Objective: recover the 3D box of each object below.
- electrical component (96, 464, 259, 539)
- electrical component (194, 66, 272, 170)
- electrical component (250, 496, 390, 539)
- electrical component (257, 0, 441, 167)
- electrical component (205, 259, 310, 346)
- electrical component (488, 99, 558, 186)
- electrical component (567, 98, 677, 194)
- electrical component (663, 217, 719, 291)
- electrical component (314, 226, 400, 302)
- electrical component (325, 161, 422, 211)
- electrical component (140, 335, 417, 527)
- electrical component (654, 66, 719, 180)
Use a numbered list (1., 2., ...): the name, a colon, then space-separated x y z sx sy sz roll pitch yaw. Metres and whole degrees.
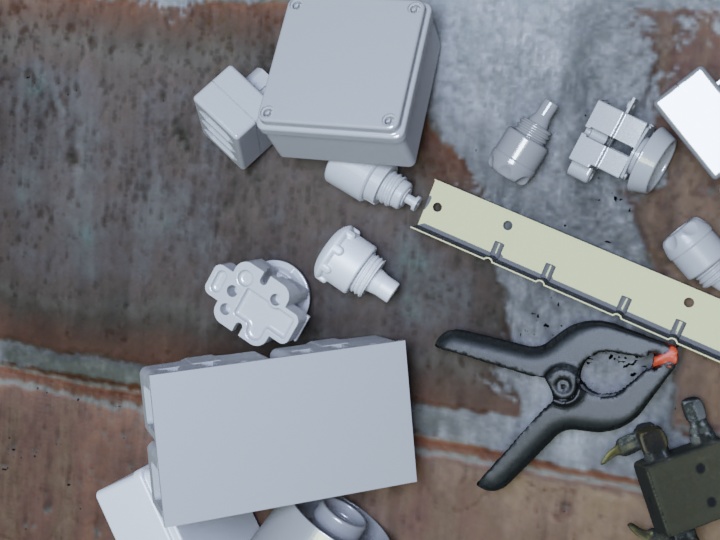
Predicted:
1. electrical component: -0.137 0.198 0.842 0.056 0.109 0.108 -27 87 22
2. electrical component: -0.080 -0.127 0.816 0.047 0.065 0.077 44 78 10
3. electrical component: -0.028 0.208 0.813 0.099 0.099 0.064 32 99 13
4. electrical component: -0.006 -0.135 0.771 0.109 0.056 0.108 6 70 18
5. electrical component: -0.072 0.023 0.829 0.078 0.057 0.058 33 105 13
6. electrical component: 0.120 -0.093 0.764 0.035 0.035 0.061 34 102 13
7. electrical component: 0.182 -0.083 0.738 0.055 0.048 0.066 31 104 21
8. electrical component: 0.237 -0.004 0.733 0.035 0.035 0.061 -41 84 18
9. electrical component: 0.000 0.000 0.810 0.062 0.048 0.048 35 105 5
10. electrical component: 0.010 -0.068 0.800 0.078 0.040 0.040 32 105 13
11. electrical component: -0.060 0.112 0.785 0.186 0.060 0.105 -6 95 -19
12. electrical component: 0.247 -0.109 0.712 0.077 0.047 0.065 -39 83 19
